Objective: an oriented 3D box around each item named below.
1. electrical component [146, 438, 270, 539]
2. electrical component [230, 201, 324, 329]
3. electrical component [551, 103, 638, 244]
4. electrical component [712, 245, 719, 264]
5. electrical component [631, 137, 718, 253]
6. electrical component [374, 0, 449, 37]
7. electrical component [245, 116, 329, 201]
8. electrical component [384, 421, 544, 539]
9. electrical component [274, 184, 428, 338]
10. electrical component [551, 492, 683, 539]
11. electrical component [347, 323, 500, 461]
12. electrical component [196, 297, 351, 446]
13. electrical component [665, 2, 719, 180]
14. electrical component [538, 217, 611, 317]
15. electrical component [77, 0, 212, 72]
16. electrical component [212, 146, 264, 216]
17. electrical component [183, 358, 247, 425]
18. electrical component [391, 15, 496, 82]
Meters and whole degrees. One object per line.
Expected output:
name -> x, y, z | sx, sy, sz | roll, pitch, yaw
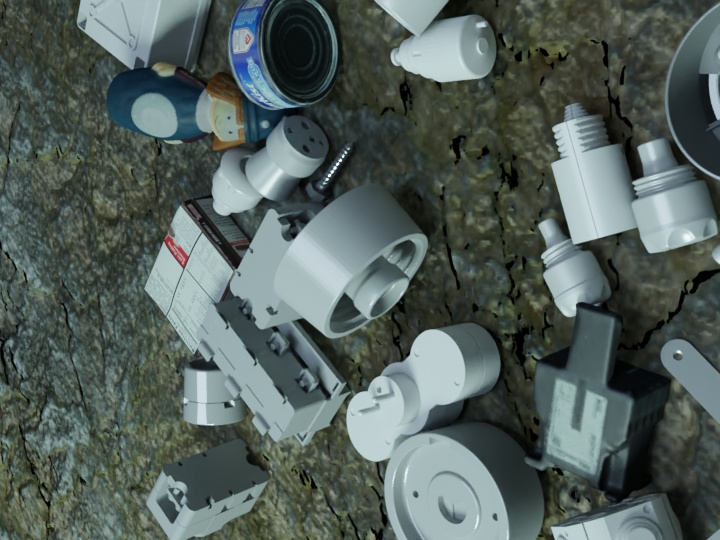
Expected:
electrical component -> -0.134, 0.194, 0.939 | 0.050, 0.089, 0.055 | 49, 129, 24
electrical component -> -0.052, -0.005, 0.833 | 0.050, 0.056, 0.089 | 50, 130, 23
electrical component -> 0.138, -0.060, 0.643 | 0.043, 0.043, 0.081 | -16, 88, 45
electrical component -> 0.216, -0.024, 0.582 | 0.035, 0.035, 0.061 | 56, 135, 19
electrical component -> 0.175, -0.043, 0.611 | 0.043, 0.043, 0.062 | -20, 85, 45
electrical component -> 0.041, -0.198, 0.695 | 0.077, 0.043, 0.079 | -50, 25, 9
electrical component -> -0.056, -0.086, 0.825 | 0.055, 0.045, 0.045 | -42, 70, 41
electrical component -> 0.077, 0.157, 0.745 | 0.108, 0.060, 0.108 | 13, 108, 42
electrical component -> 0.000, 0.000, 0.752 | 0.060, 0.108, 0.108 | 45, 128, 20
electrical component -> 0.159, 0.170, 0.655 | 0.080, 0.080, 0.051 | -28, 75, 44
electrical component -> 0.031, 0.090, 0.760 | 0.138, 0.074, 0.052 | -47, 62, 40
electrical component -> -0.074, 0.076, 0.870 | 0.121, 0.063, 0.078 | 49, 129, 24
electrical component -> 0.213, -0.095, 0.546 | 0.099, 0.064, 0.099 | 13, 110, 42
electrical component -> 0.130, -0.004, 0.671 | 0.035, 0.035, 0.061 | -37, 72, 43
electrical component -> -0.180, -0.232, 0.902 | 0.109, 0.056, 0.108 | 39, 125, 31
electrical component -> -0.100, -0.067, 0.874 | 0.062, 0.048, 0.048 | -44, 69, 48
electrical component -> -0.127, 0.104, 0.936 | 0.055, 0.055, 0.047 | 8, 102, 43
electrical component -> 0.053, -0.144, 0.707 | 0.078, 0.040, 0.040 | 3, 102, 44
